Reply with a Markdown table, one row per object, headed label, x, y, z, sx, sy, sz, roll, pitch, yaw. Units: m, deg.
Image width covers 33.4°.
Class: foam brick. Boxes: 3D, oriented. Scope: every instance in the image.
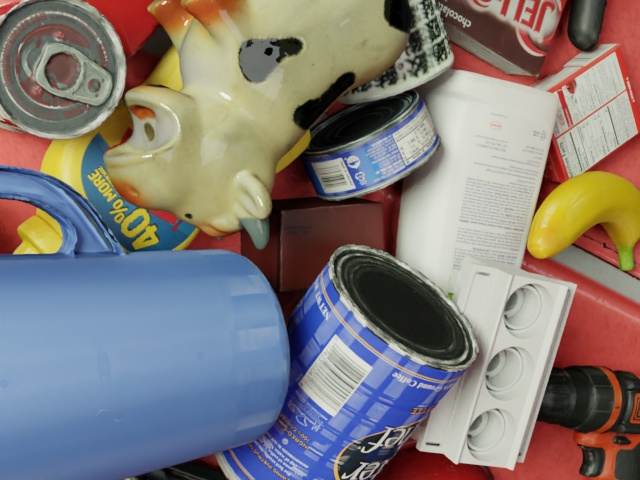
| label | x | y | z | sx | sy | sz | roll | pitch | yaw |
| --- | --- | --- | --- | --- | --- | --- | --- | --- | --- |
| foam brick | -0.004 | 0.001 | 0.676 | 0.078 | 0.051 | 0.053 | -4 | 99 | -30 |

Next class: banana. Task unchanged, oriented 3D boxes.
| label | x | y | z | sx | sy | sz | roll | pitch | yaw |
| --- | --- | --- | --- | --- | --- | --- | --- | --- | --- |
| banana | 0.200 | -0.016 | 0.771 | 0.197 | 0.037 | 0.069 | 7 | 80 | -54 |

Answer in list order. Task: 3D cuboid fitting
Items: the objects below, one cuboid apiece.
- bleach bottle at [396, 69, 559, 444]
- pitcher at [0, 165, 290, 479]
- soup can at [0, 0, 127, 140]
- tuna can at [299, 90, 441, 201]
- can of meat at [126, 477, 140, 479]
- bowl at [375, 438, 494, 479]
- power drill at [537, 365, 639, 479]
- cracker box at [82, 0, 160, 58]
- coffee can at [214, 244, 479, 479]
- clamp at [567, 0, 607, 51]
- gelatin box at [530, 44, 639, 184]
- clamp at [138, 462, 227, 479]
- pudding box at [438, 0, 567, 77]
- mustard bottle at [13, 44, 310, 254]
| label | x | y | z | sx | sy | sz | roll | pitch | yaw |
| --- | --- | --- | --- | --- | --- | --- | --- | --- | --- |
| bleach bottle | 0.090 | 0.015 | 0.730 | 0.102 | 0.068 | 0.251 | 8 | 97 | -31 |
| pitcher | -0.139 | 0.055 | 0.515 | 0.242 | 0.145 | 0.149 | -5 | 140 | -37 |
| soup can | -0.149 | -0.088 | 0.545 | 0.068 | 0.102 | 0.068 | -5 | 101 | -30 |
| tuna can | 0.030 | -0.060 | 0.666 | 0.086 | 0.086 | 0.033 | -35 | 112 | -22 |
| can of meat | -0.148 | 0.159 | 0.599 | 0.057 | 0.084 | 0.102 | 44 | 75 | -29 |
| bowl | 0.082 | 0.224 | 0.764 | 0.161 | 0.055 | 0.162 | -6 | 102 | -30 |
| power drill | 0.209 | 0.191 | 0.832 | 0.184 | 0.057 | 0.188 | 10 | 93 | -32 |
| cracker box | -0.086 | -0.230 | 0.545 | 0.213 | 0.072 | 0.164 | -52 | 148 | -13 |
| coffee can | 0.012 | 0.088 | 0.638 | 0.102 | 0.103 | 0.140 | 19 | 119 | -32 |
| clamp | 0.227 | -0.262 | 0.778 | 0.164 | 0.036 | 0.210 | -25 | 110 | -25 |
| gelatin box | 0.192 | -0.094 | 0.791 | 0.089 | 0.030 | 0.073 | -34 | 115 | -21 |
| clamp | -0.042 | 0.168 | 0.672 | 0.171 | 0.120 | 0.039 | -4 | 141 | -49 |
| pudding box | 0.118 | -0.174 | 0.727 | 0.113 | 0.039 | 0.090 | 22 | 87 | -32 |
| mustard bottle | -0.100 | -0.038 | 0.609 | 0.191 | 0.058 | 0.096 | -41 | 117 | -18 |
